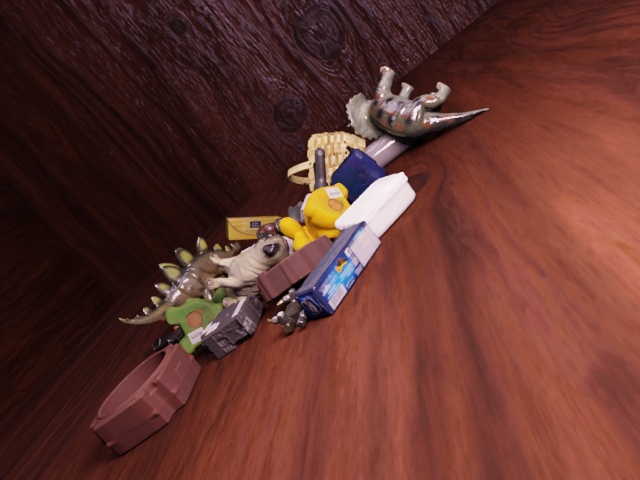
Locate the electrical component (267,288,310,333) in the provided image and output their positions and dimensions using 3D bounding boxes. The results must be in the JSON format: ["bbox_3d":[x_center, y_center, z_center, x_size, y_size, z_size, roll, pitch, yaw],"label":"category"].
[{"bbox_3d":[-0.048,0.127,0.973,0.078,0.045,0.102,-33,15,33],"label":"electrical component"}]

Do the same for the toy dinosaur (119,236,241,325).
[{"bbox_3d":[-0.355,0.117,1.501,0.105,0.198,0.471,-33,13,38],"label":"toy dinosaur"}]

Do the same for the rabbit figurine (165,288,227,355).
[{"bbox_3d":[-0.276,0.178,1.281,0.159,0.121,0.170,-38,-2,-7],"label":"rabbit figurine"}]

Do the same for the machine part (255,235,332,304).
[{"bbox_3d":[-0.046,0.056,1.076,0.179,0.056,0.179,-34,-4,-3],"label":"machine part"}]

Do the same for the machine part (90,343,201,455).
[{"bbox_3d":[-0.354,0.316,1.096,0.201,0.087,0.201,-38,14,14],"label":"machine part"}]

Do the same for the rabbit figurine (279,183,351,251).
[{"bbox_3d":[-0.004,-0.022,1.198,0.162,0.122,0.173,-23,-23,-36],"label":"rabbit figurine"}]

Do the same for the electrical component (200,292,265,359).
[{"bbox_3d":[-0.189,0.184,1.140,0.134,0.058,0.115,-34,13,23],"label":"electrical component"}]

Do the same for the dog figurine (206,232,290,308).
[{"bbox_3d":[-0.133,0.075,1.199,0.191,0.172,0.121,-18,55,17],"label":"dog figurine"}]

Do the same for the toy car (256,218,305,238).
[{"bbox_3d":[-0.066,-0.022,1.351,0.202,0.053,0.089,-1,-19,-45],"label":"toy car"}]

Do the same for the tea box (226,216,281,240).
[{"bbox_3d":[-0.209,-0.039,1.701,0.170,0.068,0.098,-2,6,-12],"label":"tea box"}]

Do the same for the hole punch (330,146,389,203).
[{"bbox_3d":[0.094,-0.149,1.313,0.115,0.142,0.092,-50,8,21],"label":"hole punch"}]

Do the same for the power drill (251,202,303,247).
[{"bbox_3d":[-0.100,-0.010,1.507,0.207,0.086,0.232,-54,16,-23],"label":"power drill"}]

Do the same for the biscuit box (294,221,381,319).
[{"bbox_3d":[0.034,0.051,0.966,0.063,0.059,0.203,-23,21,47],"label":"biscuit box"}]

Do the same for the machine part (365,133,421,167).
[{"bbox_3d":[0.194,-0.260,1.504,0.243,0.079,0.079,-37,14,11],"label":"machine part"}]

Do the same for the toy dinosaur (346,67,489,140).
[{"bbox_3d":[0.217,-0.322,1.393,0.405,0.131,0.192,33,95,44],"label":"toy dinosaur"}]

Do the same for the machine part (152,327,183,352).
[{"bbox_3d":[-0.412,0.276,1.483,0.139,0.039,0.084,-29,23,34],"label":"machine part"}]

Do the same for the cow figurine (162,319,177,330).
[{"bbox_3d":[-0.407,0.189,1.648,0.127,0.085,0.195,-44,10,6],"label":"cow figurine"}]
